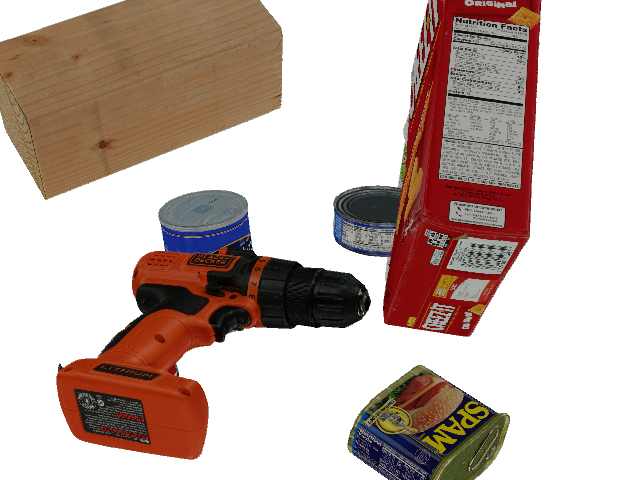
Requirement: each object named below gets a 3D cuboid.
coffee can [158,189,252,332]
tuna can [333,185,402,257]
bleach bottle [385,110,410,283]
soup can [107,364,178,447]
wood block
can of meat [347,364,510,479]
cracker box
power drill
[{"bbox_3d":[-0.128,0.025,1.245,0.103,0.140,0.103,-4,26,2],"label":"coffee can"},{"bbox_3d":[0.054,-0.018,0.952,0.086,0.034,0.086,1,25,-1],"label":"tuna can"},{"bbox_3d":[0.121,-0.053,1.207,0.068,0.251,0.102,-2,24,-13],"label":"bleach bottle"},{"bbox_3d":[-0.184,0.146,1.021,0.068,0.068,0.102,0,16,12],"label":"soup can"},{"bbox_3d":[-0.140,-0.125,0.832,0.205,0.090,0.091,-24,-33,-20],"label":"wood block"},{"bbox_3d":[0.084,0.151,0.832,0.084,0.057,0.101,31,40,30],"label":"can of meat"},{"bbox_3d":[0.093,-0.065,0.718,0.072,0.213,0.164,8,-26,-1],"label":"cracker box"},{"bbox_3d":[-0.076,0.069,0.731,0.185,0.057,0.187,3,28,22],"label":"power drill"}]
